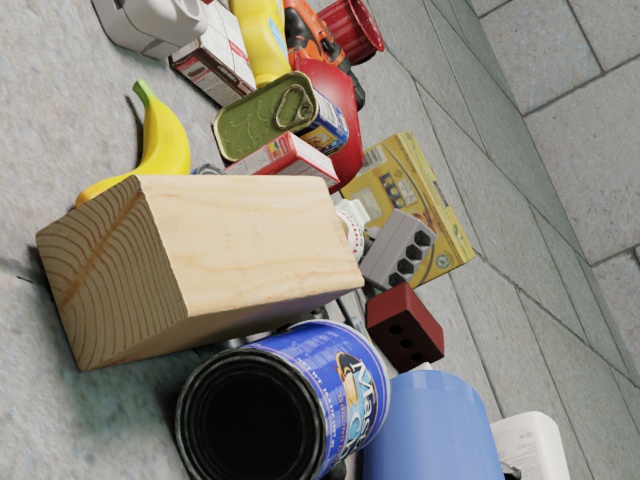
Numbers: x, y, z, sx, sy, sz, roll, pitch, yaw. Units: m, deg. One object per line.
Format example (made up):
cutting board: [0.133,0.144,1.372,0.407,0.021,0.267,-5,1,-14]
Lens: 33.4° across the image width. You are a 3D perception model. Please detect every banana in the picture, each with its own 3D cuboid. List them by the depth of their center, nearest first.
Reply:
banana: [-0.128,-0.051,0.775,0.069,0.037,0.197,32,26,-16]

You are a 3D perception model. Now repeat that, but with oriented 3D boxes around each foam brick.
foam brick: [0.088,0.093,1.112,0.078,0.053,0.051,51,22,-27]

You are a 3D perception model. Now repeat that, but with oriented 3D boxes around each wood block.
wood block: [-0.069,0.015,0.692,0.205,0.091,0.090,-5,71,-59]

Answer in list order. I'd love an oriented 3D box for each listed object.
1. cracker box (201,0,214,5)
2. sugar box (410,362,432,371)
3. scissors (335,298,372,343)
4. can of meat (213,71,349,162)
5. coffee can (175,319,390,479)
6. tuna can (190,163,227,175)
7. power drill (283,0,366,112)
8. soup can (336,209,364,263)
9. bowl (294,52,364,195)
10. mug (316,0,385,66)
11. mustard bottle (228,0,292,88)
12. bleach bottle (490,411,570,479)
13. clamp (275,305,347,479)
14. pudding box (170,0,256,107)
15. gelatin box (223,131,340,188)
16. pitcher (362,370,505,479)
cracker box: [-0.163,-0.333,0.955,0.213,0.072,0.164,32,33,-37]
sugar box: [0.132,0.219,1.067,0.176,0.048,0.093,55,19,-10]
scissors: [0.029,0.074,0.972,0.096,0.016,0.201,-111,176,-56]
can of meat: [-0.033,-0.101,0.986,0.083,0.102,0.057,29,38,-62]
coffee can: [-0.020,0.113,0.719,0.103,0.103,0.140,64,19,6]
tuna can: [-0.084,-0.015,0.838,0.086,0.034,0.086,51,22,-30]
power drill: [-0.003,-0.195,1.269,0.184,0.057,0.187,51,19,-25]
soup can: [-0.006,0.001,0.966,0.068,0.069,0.102,66,18,11]
bowl: [0.013,-0.119,1.111,0.162,0.055,0.162,-8,90,-86]
mug: [0.033,-0.266,1.415,0.117,0.082,0.093,30,37,-57]
mustard bottle: [-0.060,-0.196,1.106,0.096,0.058,0.191,72,6,-48]
bleach bottle: [0.223,0.311,1.123,0.068,0.103,0.251,37,37,-39]
clamp: [-0.008,0.071,0.867,0.164,0.036,0.210,-63,137,-71]
pudding box: [-0.108,-0.189,1.008,0.090,0.039,0.113,35,29,-48]
gelatin box: [-0.034,-0.058,0.965,0.089,0.073,0.030,24,41,-61]
pitcher: [0.102,0.216,0.851,0.149,0.145,0.243,59,15,-25]
